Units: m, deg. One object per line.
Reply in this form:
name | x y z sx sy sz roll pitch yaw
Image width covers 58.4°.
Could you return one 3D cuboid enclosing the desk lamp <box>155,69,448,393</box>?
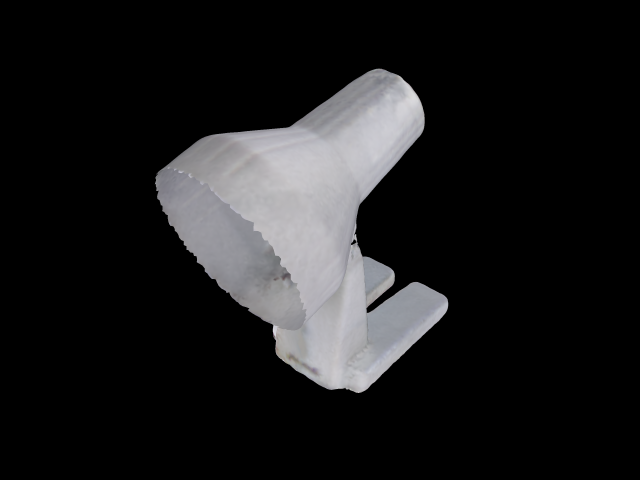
desk lamp | 0.004 0.001 0.400 0.117 0.214 0.204 27 44 33
